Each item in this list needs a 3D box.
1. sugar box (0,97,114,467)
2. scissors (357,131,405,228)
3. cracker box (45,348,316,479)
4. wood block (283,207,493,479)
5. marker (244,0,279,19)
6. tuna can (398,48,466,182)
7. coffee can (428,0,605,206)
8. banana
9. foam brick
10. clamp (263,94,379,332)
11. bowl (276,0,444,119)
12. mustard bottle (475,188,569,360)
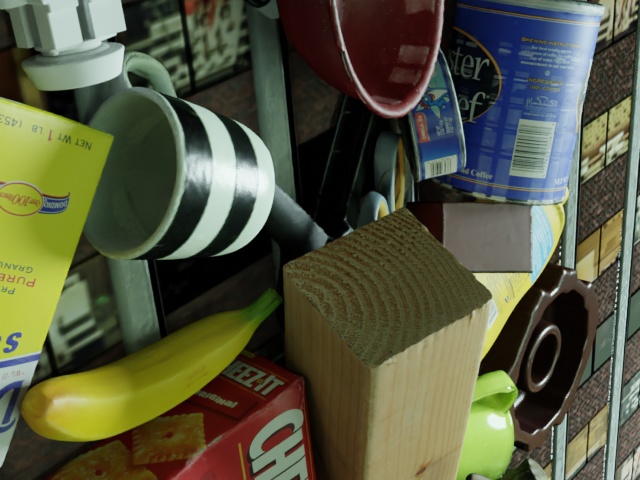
[{"bbox_3d":[-0.166,0.020,0.492,0.093,0.048,0.176,14,94,-53],"label":"sugar box"},{"bbox_3d":[0.045,0.022,0.733,0.096,0.016,0.202,-62,155,-50],"label":"scissors"},{"bbox_3d":[-0.092,0.188,0.640,0.213,0.072,0.164,-33,130,-39],"label":"cracker box"},{"bbox_3d":[0.038,0.092,0.682,0.090,0.090,0.206,-26,143,-22],"label":"wood block"},{"bbox_3d":[-0.058,-0.151,0.570,0.121,0.020,0.020,24,87,-53],"label":"marker"},{"bbox_3d":[0.070,-0.083,0.704,0.034,0.086,0.086,-13,126,1],"label":"tuna can"},{"bbox_3d":[0.138,-0.105,0.763,0.102,0.103,0.140,-10,114,-48],"label":"coffee can"},{"bbox_3d":[-0.098,0.073,0.587,0.197,0.037,0.070,-25,149,-55],"label":"banana"},{"bbox_3d":[0.107,-0.002,0.766,0.078,0.053,0.051,1,91,-22],"label":"foam brick"},{"bbox_3d":[-0.004,0.001,0.685,0.164,0.036,0.210,-36,134,-48],"label":"clamp"},{"bbox_3d":[0.019,-0.151,0.615,0.161,0.055,0.162,-12,104,-62],"label":"bowl"},{"bbox_3d":[0.146,0.006,0.860,0.191,0.058,0.096,-50,131,-24],"label":"mustard bottle"}]
